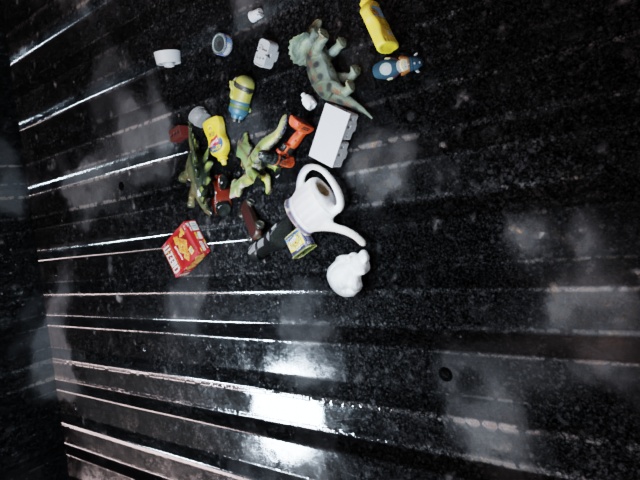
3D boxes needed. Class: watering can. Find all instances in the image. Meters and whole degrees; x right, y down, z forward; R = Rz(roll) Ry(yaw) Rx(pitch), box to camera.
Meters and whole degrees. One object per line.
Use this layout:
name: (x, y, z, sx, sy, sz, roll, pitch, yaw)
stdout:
watering can: (0.005, -0.088, 1.751, 0.221, 0.104, 0.351, -39, 72, 35)

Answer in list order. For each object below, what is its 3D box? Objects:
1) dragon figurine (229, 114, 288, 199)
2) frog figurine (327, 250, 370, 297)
dragon figurine: (-0.247, -0.320, 1.924, 0.246, 0.122, 0.404, 40, 117, 35)
frog figurine: (0.101, 0.107, 1.695, 0.156, 0.122, 0.140, -48, 48, 43)
